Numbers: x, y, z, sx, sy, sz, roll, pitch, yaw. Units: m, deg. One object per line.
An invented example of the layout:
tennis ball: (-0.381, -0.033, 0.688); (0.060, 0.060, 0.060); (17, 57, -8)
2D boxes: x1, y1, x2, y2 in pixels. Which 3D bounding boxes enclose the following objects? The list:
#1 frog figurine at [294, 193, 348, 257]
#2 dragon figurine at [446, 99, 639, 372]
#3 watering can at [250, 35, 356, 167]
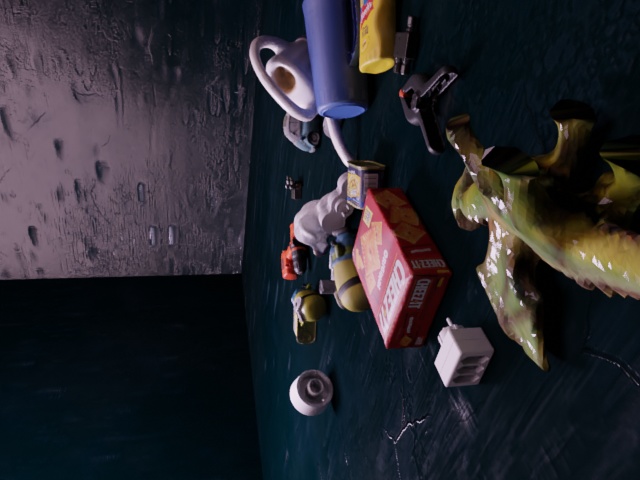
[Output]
frog figurine: (0.004, -0.060, 1.194); (0.124, 0.139, 0.155); (38, 145, 22)
dragon figurine: (0.212, 0.017, 0.477); (0.420, 0.122, 0.237); (-106, 3, -53)
watering can: (-0.009, -0.333, 1.168); (0.102, 0.345, 0.229); (-32, 17, 46)
